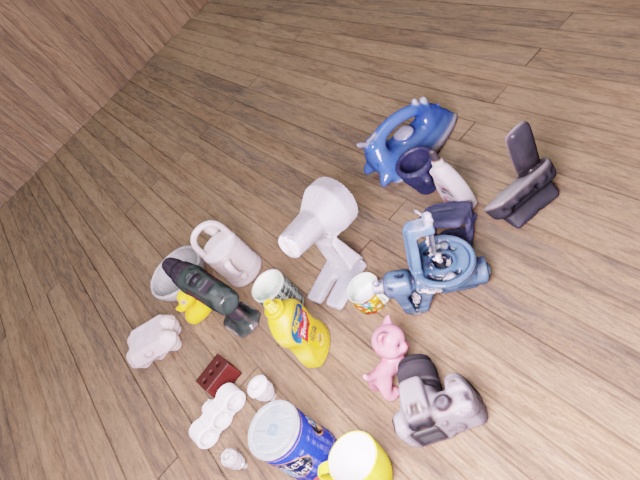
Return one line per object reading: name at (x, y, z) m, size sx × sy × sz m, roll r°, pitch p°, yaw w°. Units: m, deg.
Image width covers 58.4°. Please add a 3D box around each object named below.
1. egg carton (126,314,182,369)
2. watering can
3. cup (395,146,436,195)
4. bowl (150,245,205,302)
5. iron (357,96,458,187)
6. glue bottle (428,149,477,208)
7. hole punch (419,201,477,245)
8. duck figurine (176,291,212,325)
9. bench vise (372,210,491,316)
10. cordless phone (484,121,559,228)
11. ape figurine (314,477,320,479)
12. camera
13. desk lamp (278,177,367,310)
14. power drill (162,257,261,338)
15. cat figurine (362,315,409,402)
egg carton at (-0.416, 0.255, 1.430) m, size 0.150 × 0.070 × 0.107 m, roll -31°, pitch 42°, yaw 12°
watering can at (-0.242, 0.022, 1.403) m, size 0.172 × 0.195 × 0.101 m, roll 23°, pitch 71°, yaw 47°
cup at (0.228, -0.138, 1.252) m, size 0.091 × 0.095 × 0.117 m, roll -34°, pitch 41°, yaw 9°
bowl at (-0.363, 0.101, 1.521) m, size 0.167 × 0.075 × 0.167 m, roll -21°, pitch 45°, yaw 23°
iron at (0.201, -0.252, 1.338) m, size 0.258 × 0.142 × 0.118 m, roll -43°, pitch 40°, yaw -2°
glue bottle at (0.256, -0.125, 1.159) m, size 0.037 × 0.174 × 0.077 m, roll -50°, pitch 41°, yaw -10°
hole punch at (0.250, -0.039, 1.152) m, size 0.108 × 0.091 × 0.101 m, roll -7°, pitch 51°, yaw 34°
duck figurine at (-0.317, 0.149, 1.434) m, size 0.077 × 0.086 × 0.105 m, roll 20°, pitch 69°, yaw 46°
bench vise at (0.182, 0.049, 1.028) m, size 0.207 × 0.220 × 0.121 m, roll -35°, pitch 41°, yaw 8°
cordless phone at (0.358, -0.125, 1.070) m, size 0.147 × 0.186 × 0.093 m, roll -44°, pitch 40°, yaw -2°
ape figurine at (-0.007, 0.429, 0.941) m, size 0.075 × 0.092 × 0.078 m, roll 16°, pitch 66°, yaw 45°
camera at (0.181, 0.250, 0.945) m, size 0.143 × 0.101 × 0.136 m, roll -26°, pitch 43°, yaw 17°
desk lamp at (0.011, 0.004, 1.206) m, size 0.117 × 0.214 × 0.203 m, roll 9°, pitch 61°, yaw 42°
power drill at (-0.238, 0.131, 1.293) m, size 0.228 × 0.209 × 0.076 m, roll 19°, pitch 68°, yaw 46°
cat figurine at (0.117, 0.205, 1.021) m, size 0.067 × 0.118 × 0.128 m, roll 17°, pitch 67°, yaw 45°
